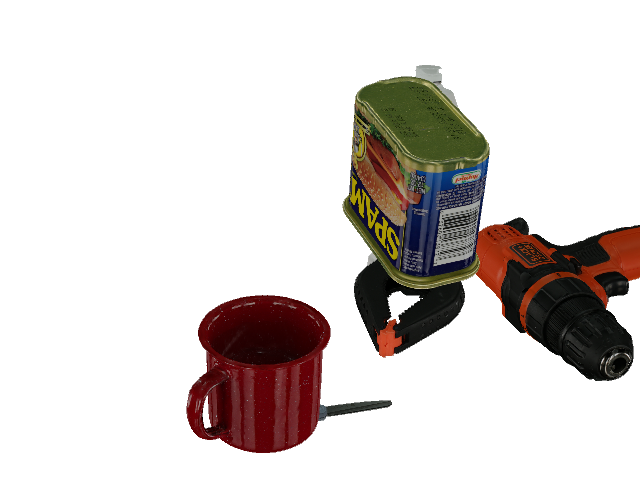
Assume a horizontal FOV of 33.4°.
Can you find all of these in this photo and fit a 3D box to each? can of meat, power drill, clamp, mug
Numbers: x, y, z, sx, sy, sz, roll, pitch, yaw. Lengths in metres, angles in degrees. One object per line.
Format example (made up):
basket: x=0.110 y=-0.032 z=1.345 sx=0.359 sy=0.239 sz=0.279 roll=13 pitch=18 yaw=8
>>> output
can of meat: x=0.055 y=-0.036 z=0.624 sx=0.057 sy=0.084 sz=0.102 roll=-12 pitch=39 yaw=-19
power drill: x=0.220 y=0.028 z=0.752 sx=0.187 sy=0.057 sz=0.184 roll=-9 pitch=28 yaw=-15
clamp: x=0.077 y=0.023 z=0.943 sx=0.165 sy=0.036 sz=0.209 roll=14 pitch=39 yaw=21
mug: x=-0.048 y=0.102 z=0.759 sx=0.093 sy=0.081 sz=0.117 roll=23 pitch=35 yaw=33

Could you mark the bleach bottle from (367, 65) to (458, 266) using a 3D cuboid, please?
bleach bottle: x=0.114 y=-0.082 z=1.276 sx=0.102 sy=0.251 sz=0.068 roll=-4 pitch=18 yaw=-18

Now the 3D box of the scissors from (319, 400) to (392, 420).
scissors: x=-0.007 y=0.203 z=1.192 sx=0.201 sy=0.016 sz=0.096 roll=3 pitch=23 yaw=-11
